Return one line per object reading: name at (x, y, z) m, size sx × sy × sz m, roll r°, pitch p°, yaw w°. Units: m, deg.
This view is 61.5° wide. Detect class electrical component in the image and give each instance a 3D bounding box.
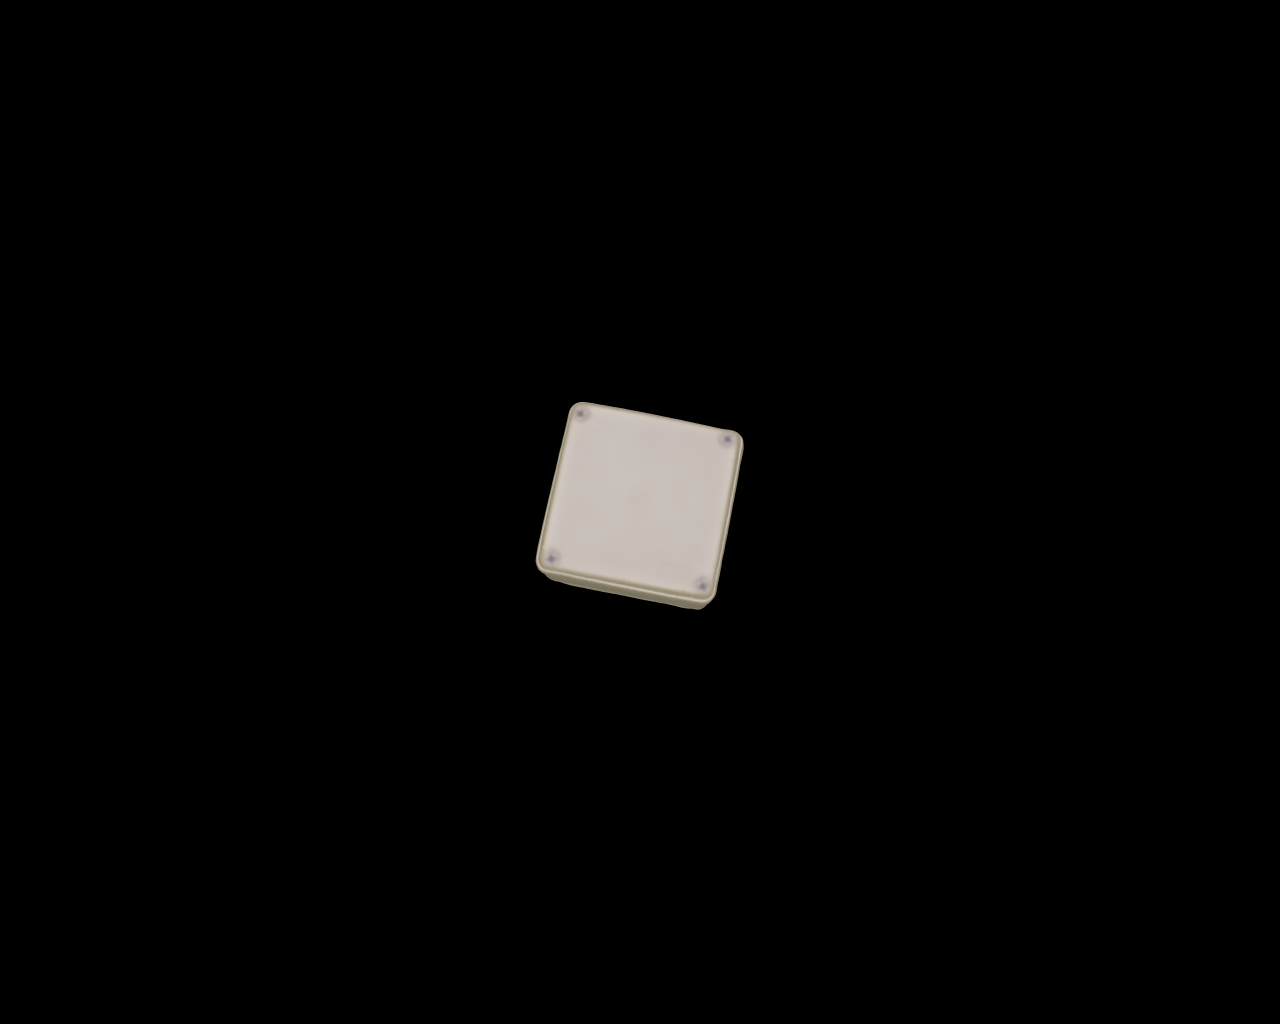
electrical component at (0.001, -0.003, 0.650) m, size 0.109 × 0.109 × 0.056 m, roll 11°, pitch -11°, yaw 2°
